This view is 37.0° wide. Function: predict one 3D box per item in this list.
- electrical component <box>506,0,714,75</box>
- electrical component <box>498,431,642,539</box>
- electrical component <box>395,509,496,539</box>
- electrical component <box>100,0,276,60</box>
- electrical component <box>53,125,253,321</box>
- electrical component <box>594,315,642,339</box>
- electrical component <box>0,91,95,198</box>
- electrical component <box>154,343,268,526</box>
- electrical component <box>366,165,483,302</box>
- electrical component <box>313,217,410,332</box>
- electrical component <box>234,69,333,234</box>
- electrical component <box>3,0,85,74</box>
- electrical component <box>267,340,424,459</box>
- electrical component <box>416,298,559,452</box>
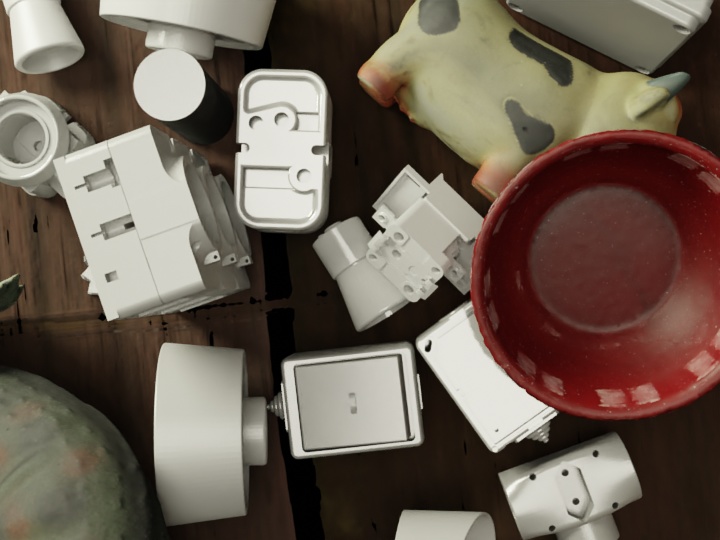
[{"bbox_3d":[0.150,-0.173,0.635,0.109,0.108,0.056,27,87,3],"label":"electrical component"},{"bbox_3d":[0.135,0.149,0.661,0.077,0.043,0.079,-21,88,2],"label":"electrical component"},{"bbox_3d":[0.046,0.191,0.640,0.064,0.099,0.099,6,89,9],"label":"electrical component"},{"bbox_3d":[-0.104,-0.160,0.648,0.108,0.108,0.060,11,95,3],"label":"electrical component"},{"bbox_3d":[-0.109,-0.024,0.621,0.062,0.150,0.089,-19,88,3],"label":"electrical component"},{"bbox_3d":[0.179,0.030,0.660,0.076,0.047,0.083,9,89,2],"label":"electrical component"},{"bbox_3d":[-0.205,-0.079,0.673,0.078,0.057,0.058,44,91,2],"label":"electrical component"},{"bbox_3d":[-0.086,0.097,0.642,0.060,0.108,0.108,-1,89,-4],"label":"electrical component"},{"bbox_3d":[0.041,-0.018,0.654,0.081,0.042,0.064,43,47,2],"label":"electrical component"},{"bbox_3d":[0.000,0.000,0.672,0.044,0.044,0.065,-33,83,1],"label":"electrical component"},{"bbox_3d":[-0.046,-0.071,0.665,0.054,0.059,0.095,2,89,2],"label":"electrical component"},{"bbox_3d":[-0.206,-0.163,0.683,0.044,0.044,0.065,-19,83,2],"label":"electrical component"},{"bbox_3d":[-0.011,0.080,0.660,0.096,0.061,0.061,-7,89,2],"label":"electrical component"},{"bbox_3d":[0.085,0.064,0.656,0.062,0.061,0.096,-36,88,1],"label":"electrical component"}]
